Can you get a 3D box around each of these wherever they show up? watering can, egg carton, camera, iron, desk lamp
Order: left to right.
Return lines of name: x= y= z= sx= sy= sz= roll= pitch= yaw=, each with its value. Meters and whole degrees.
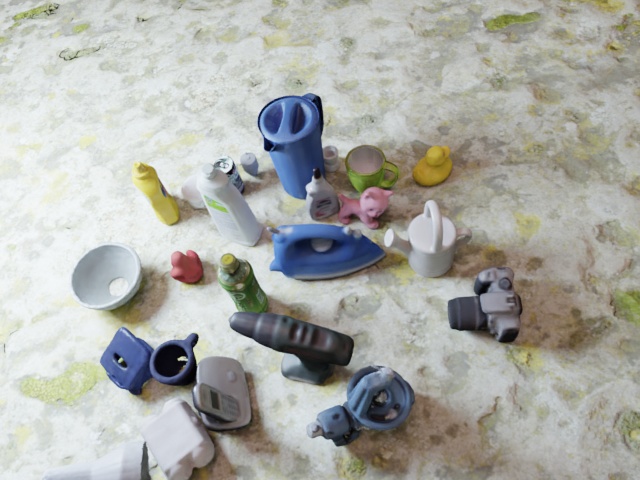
desk lamp: x=-0.376 y=0.436 z=1.010 sx=0.203 sy=0.214 sz=0.118 roll=-10 pitch=60 yaw=3
egg carton: x=-0.274 y=0.386 z=1.107 sx=0.107 sy=0.069 sz=0.150 roll=-38 pitch=63 yaw=-13
iron: x=0.011 y=0.004 z=1.240 sx=0.258 sy=0.142 sz=0.118 roll=-3 pitch=60 yaw=6
watering can: x=0.225 y=-0.004 z=1.185 sx=0.173 sy=0.194 sz=0.100 roll=-26 pitch=60 yaw=-7
camera: x=0.327 y=0.127 z=1.151 sx=0.136 sy=0.101 sz=0.143 roll=-4 pitch=60 yaw=6

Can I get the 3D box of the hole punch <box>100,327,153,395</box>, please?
hole punch: x=-0.397 y=0.252 z=1.187 sx=0.108 sy=0.091 sz=0.101 roll=35 pitch=71 yaw=24

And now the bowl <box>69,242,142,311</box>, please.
bowl: x=-0.472 y=0.092 z=1.297 sx=0.167 sy=0.075 sz=0.167 roll=-3 pitch=60 yaw=6

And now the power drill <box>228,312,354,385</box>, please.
power drill: x=-0.046 y=0.207 z=1.096 sx=0.229 sy=0.209 sz=0.075 roll=8 pitch=62 yaw=12

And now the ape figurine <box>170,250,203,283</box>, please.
ape figurine: x=-0.306 y=0.054 z=1.285 sx=0.078 sy=0.092 sz=0.076 roll=-37 pitch=62 yaw=-13

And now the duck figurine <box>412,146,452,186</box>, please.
duck figurine: x=0.264 y=-0.182 z=1.342 sx=0.104 sy=0.086 sz=0.077 roll=-32 pitch=61 yaw=-10

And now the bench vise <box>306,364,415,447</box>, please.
bench vise: x=0.079 y=0.301 z=1.019 sx=0.208 sy=0.220 sz=0.121 roll=-40 pitch=63 yaw=-14

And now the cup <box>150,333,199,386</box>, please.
cup: x=-0.280 y=0.249 z=1.170 sx=0.091 sy=0.095 sz=0.118 roll=28 pitch=68 yaw=22

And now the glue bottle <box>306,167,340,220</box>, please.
glue bottle: x=0.000 y=-0.109 z=1.287 sx=0.078 sy=0.173 sz=0.037 roll=-23 pitch=60 yaw=-5

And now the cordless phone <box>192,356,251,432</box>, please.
cordless phone: x=-0.199 y=0.280 z=1.089 sx=0.094 sy=0.185 sz=0.147 roll=-17 pitch=60 yaw=-2

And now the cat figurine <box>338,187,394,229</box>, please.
cat figurine: x=0.101 y=-0.084 z=1.291 sx=0.127 sy=0.118 sz=0.067 roll=9 pitch=62 yaw=13
